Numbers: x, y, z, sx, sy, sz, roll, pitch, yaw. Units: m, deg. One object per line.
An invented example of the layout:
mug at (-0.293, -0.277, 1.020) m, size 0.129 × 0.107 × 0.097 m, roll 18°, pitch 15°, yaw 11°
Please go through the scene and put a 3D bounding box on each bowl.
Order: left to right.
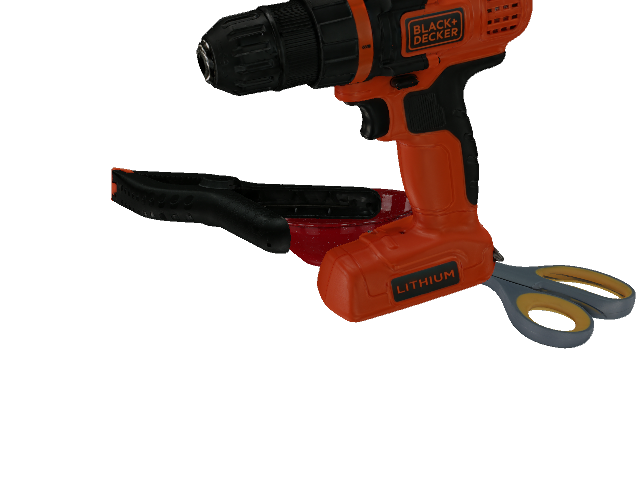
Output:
bowl at (0.025, -0.011, 1.091) m, size 0.162 × 0.055 × 0.162 m, roll -5°, pitch 14°, yaw 1°

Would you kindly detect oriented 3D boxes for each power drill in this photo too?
power drill at (0.030, -0.051, 0.582) m, size 0.184 × 0.188 × 0.057 m, roll -15°, pitch 32°, yaw -17°

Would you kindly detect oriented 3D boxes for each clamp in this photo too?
clamp at (-0.075, -0.027, 0.804) m, size 0.210 × 0.036 × 0.164 m, roll 8°, pitch 13°, yaw 19°

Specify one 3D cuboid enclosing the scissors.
scissors at (0.112, 0.031, 0.737) m, size 0.202 × 0.016 × 0.096 m, roll 10°, pitch 31°, yaw 21°
